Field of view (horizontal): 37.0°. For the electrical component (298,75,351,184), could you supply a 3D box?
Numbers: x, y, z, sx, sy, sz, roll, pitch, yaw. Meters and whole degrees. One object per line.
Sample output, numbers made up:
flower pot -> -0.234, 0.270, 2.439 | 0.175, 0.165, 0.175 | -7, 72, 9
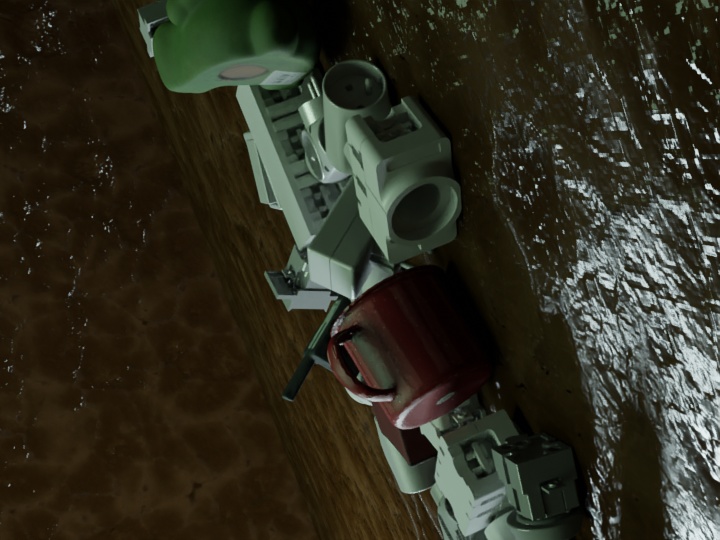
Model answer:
electrical component -> -0.024, -0.112, 0.831 | 0.077, 0.044, 0.079 | 144, 104, -78

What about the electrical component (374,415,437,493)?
electrical component -> 0.042, 0.169, 1.052 | 0.079, 0.043, 0.077 | -158, 47, -75

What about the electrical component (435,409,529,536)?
electrical component -> 0.089, 0.140, 0.744 | 0.089, 0.056, 0.050 | 89, 157, -60

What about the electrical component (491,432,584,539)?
electrical component -> 0.111, 0.137, 0.667 | 0.066, 0.048, 0.055 | -164, 61, -76

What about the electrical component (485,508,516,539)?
electrical component -> 0.122, 0.195, 0.725 | 0.079, 0.044, 0.077 | 88, 158, -58

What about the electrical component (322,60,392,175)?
electrical component -> 0.005, -0.090, 0.739 | 0.077, 0.044, 0.079 | 90, 156, -62

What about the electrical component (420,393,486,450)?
electrical component -> 0.067, 0.101, 0.812 | 0.081, 0.042, 0.063 | -135, 28, -62

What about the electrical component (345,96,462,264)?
electrical component -> 0.029, -0.053, 0.680 | 0.089, 0.050, 0.055 | 80, 164, -47

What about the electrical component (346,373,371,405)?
electrical component -> 0.017, 0.103, 1.026 | 0.055, 0.055, 0.047 | 69, 165, -6

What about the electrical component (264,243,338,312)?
electrical component -> -0.053, 0.006, 1.121 | 0.042, 0.081, 0.063 | 57, 135, 45

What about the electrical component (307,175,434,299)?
electrical component -> 0.015, -0.021, 0.773 | 0.076, 0.083, 0.047 | 24, 154, 13

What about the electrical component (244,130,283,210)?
electrical component -> -0.077, -0.110, 1.045 | 0.062, 0.061, 0.096 | -159, 48, -75

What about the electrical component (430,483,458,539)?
electrical component -> 0.085, 0.196, 0.906 | 0.077, 0.043, 0.079 | 83, 161, -53

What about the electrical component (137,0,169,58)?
electrical component -> -0.113, -0.201, 0.887 | 0.063, 0.121, 0.079 | 65, 168, 3

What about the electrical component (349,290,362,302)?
electrical component -> 0.000, 0.000, 0.932 | 0.066, 0.048, 0.055 | 55, 171, 48

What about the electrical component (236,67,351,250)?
electrical component -> -0.047, -0.102, 0.913 | 0.089, 0.062, 0.150 | 146, 102, -79

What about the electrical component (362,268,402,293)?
electrical component -> 0.016, 0.000, 0.871 | 0.044, 0.044, 0.065 | 123, 129, -76
